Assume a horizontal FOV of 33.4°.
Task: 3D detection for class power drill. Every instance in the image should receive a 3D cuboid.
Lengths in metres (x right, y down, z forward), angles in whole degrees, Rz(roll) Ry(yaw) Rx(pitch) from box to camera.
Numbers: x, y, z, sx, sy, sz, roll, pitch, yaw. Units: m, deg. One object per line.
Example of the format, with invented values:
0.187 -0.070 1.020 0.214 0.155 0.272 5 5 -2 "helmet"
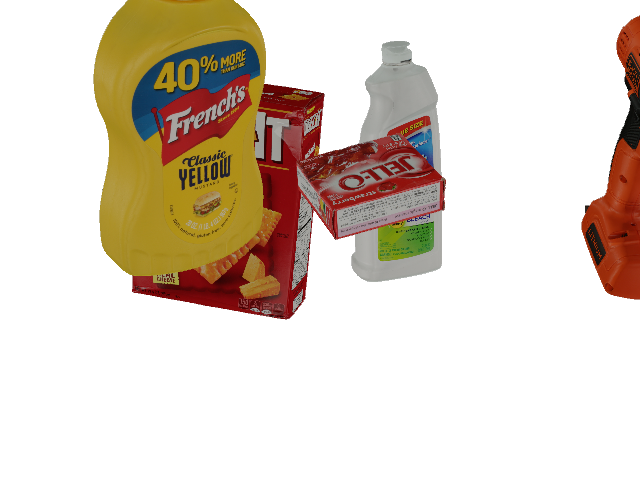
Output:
0.247 -0.050 0.785 0.057 0.188 0.184 4 36 -1 "power drill"

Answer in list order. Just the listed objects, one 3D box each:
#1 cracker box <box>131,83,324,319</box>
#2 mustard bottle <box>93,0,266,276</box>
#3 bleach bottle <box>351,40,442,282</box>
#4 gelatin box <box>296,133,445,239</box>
-0.091 -0.042 1.016 0.164 0.214 0.072 10 22 12 "cracker box"
-0.074 -0.077 0.578 0.096 0.192 0.058 -19 40 -31 "mustard bottle"
0.078 -0.085 1.143 0.102 0.251 0.068 -10 23 -13 "bleach bottle"
0.036 -0.041 0.776 0.089 0.030 0.073 -16 38 -15 "gelatin box"
